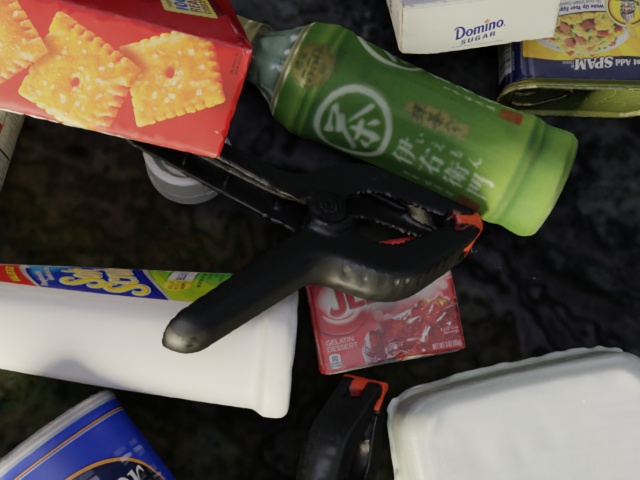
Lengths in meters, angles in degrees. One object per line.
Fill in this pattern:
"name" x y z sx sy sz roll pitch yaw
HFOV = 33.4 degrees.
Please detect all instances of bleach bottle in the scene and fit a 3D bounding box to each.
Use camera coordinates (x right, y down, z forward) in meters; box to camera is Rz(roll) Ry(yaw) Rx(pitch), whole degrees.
"bleach bottle" -0.139 0.047 0.606 0.251 0.102 0.068 5 102 -2

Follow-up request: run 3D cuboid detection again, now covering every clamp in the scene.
"clamp" -0.004 0.001 0.585 0.209 0.036 0.164 8 46 -19
"clamp" -0.001 0.156 0.595 0.039 0.120 0.171 8 77 17

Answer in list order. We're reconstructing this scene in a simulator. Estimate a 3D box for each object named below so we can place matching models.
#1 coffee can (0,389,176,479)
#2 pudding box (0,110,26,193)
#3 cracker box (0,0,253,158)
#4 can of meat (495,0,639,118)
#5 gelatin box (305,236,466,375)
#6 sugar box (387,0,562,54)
"coffee can" -0.116 0.169 0.589 0.102 0.103 0.140 -37 85 -7
"pudding box" -0.210 -0.049 0.623 0.039 0.090 0.113 17 81 -2
"cracker box" -0.154 -0.127 0.568 0.213 0.164 0.072 13 114 -19
"can of meat" 0.160 -0.125 0.665 0.102 0.057 0.084 1 80 -2
"gelatin box" 0.037 0.039 0.650 0.089 0.030 0.073 -10 81 -4
"sugar box" 0.077 -0.190 0.642 0.093 0.048 0.176 -7 57 -2
